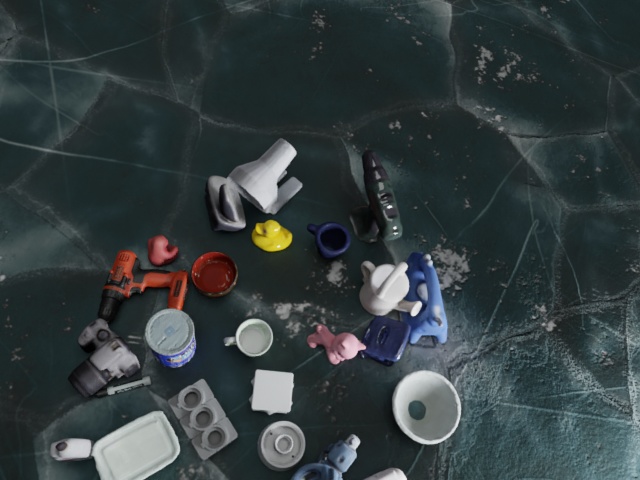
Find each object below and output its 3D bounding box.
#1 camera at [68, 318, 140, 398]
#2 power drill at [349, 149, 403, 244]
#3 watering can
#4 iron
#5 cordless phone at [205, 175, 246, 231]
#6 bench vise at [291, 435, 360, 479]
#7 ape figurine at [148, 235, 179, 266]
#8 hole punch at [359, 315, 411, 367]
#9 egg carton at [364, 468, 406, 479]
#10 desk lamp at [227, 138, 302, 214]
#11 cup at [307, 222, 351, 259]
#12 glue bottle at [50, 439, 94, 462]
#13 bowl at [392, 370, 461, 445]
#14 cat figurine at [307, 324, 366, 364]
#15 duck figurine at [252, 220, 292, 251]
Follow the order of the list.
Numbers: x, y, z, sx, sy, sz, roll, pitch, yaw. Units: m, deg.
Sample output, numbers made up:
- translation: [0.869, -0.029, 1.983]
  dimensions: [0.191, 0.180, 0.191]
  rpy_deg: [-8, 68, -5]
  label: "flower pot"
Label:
- translation: [-0.492, 0.266, 1.263]
  dimensions: [0.143, 0.100, 0.137]
  rpy_deg: [44, 66, 10]
  label: "camera"
- translation: [0.138, -0.089, 1.480]
  dimensions: [0.076, 0.208, 0.229]
  rpy_deg: [-15, 70, -16]
  label: "power drill"
- translation: [0.173, 0.114, 1.404]
  dimensions: [0.173, 0.194, 0.101]
  rpy_deg: [24, 64, 1]
  label: "watering can"
- translation: [0.267, 0.125, 1.447]
  dimensions: [0.119, 0.141, 0.258]
  rpy_deg: [0, 66, -10]
  label: "iron"
- translation: [-0.237, -0.113, 1.432]
  dimensions: [0.094, 0.185, 0.147]
  rpy_deg: [-15, 70, -16]
  label: "cordless phone"
- translation: [0.008, 0.491, 1.192]
  dimensions: [0.121, 0.219, 0.207]
  rpy_deg: [22, 64, 0]
  label: "bench vise"
- translation: [-0.389, 0.019, 1.397]
  dimensions: [0.077, 0.092, 0.076]
  rpy_deg: [40, 66, 8]
  label: "ape figurine"
- translation: [0.157, 0.245, 1.401]
  dimensions: [0.101, 0.091, 0.109]
  rpy_deg: [25, 64, 1]
  label: "hole punch"
- translation: [0.132, 0.574, 1.262]
  dimensions: [0.150, 0.069, 0.107]
  rpy_deg: [-19, 71, -18]
  label: "egg carton"
- translation: [-0.134, -0.154, 1.454]
  dimensions: [0.118, 0.213, 0.203]
  rpy_deg: [39, 65, 8]
  label: "desk lamp"
- translation: [0.014, 0.005, 1.477]
  dimensions: [0.117, 0.095, 0.092]
  rpy_deg: [28, 64, 2]
  label: "cup"
- translation: [-0.505, 0.421, 1.151]
  dimensions: [0.078, 0.173, 0.037]
  rpy_deg: [-4, 67, -12]
  label: "glue bottle"
- translation: [0.242, 0.398, 1.358]
  dimensions: [0.167, 0.074, 0.167]
  rpy_deg: [4, 66, -9]
  label: "bowl"
- translation: [0.039, 0.243, 1.364]
  dimensions: [0.127, 0.117, 0.067]
  rpy_deg: [35, 65, 6]
  label: "cat figurine"
- translation: [-0.121, -0.020, 1.468]
  dimensions: [0.104, 0.086, 0.077]
  rpy_deg: [9, 65, -6]
  label: "duck figurine"
